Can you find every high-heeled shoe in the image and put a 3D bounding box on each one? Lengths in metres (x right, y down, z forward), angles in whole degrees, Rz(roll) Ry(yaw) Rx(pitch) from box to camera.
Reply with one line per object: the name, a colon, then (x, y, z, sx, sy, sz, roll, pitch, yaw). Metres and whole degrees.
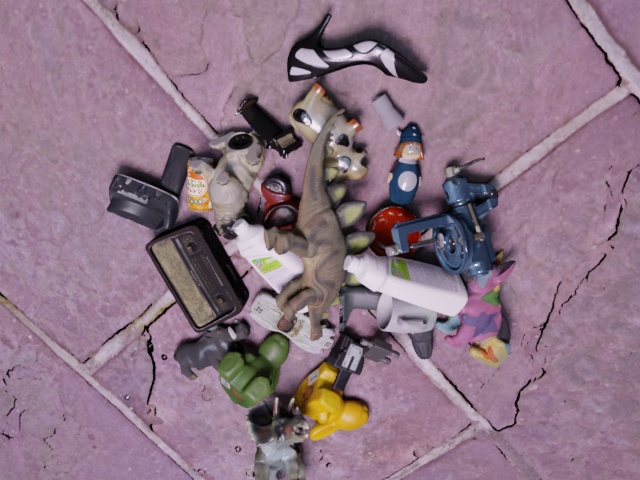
high-heeled shoe: (0.062, -0.309, 0.999, 0.249, 0.086, 0.145, 31, 112, 0)

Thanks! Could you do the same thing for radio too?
radio: (-0.259, 0.074, 1.164, 0.131, 0.073, 0.229, -23, 106, 13)

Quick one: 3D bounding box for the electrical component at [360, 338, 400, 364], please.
electrical component: (0.121, 0.238, 1.151, 0.094, 0.021, 0.063, 25, 137, -16)

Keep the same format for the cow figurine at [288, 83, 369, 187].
cow figurine: (0.020, -0.191, 1.040, 0.195, 0.085, 0.127, 44, 102, -12)

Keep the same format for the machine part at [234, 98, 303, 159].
machine part: (-0.100, -0.219, 1.052, 0.139, 0.084, 0.039, 42, 136, 0)

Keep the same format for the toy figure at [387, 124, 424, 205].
toy figure: (0.173, -0.148, 1.056, 0.064, 0.058, 0.154, -5, 112, -34)

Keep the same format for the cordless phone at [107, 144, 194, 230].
cordless phone: (-0.349, -0.124, 1.113, 0.147, 0.089, 0.184, 23, 99, -2)

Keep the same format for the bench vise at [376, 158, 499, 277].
bench vise: (0.231, -0.027, 1.017, 0.241, 0.129, 0.223, -13, 95, -16)

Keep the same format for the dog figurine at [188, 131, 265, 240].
dog figurine: (-0.163, -0.109, 1.096, 0.172, 0.121, 0.190, -39, 146, -20)

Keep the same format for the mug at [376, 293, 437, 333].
mug: (0.180, 0.148, 1.063, 0.107, 0.110, 0.080, 8, 99, -17)

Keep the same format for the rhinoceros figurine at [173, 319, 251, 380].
rhinoceros figurine: (-0.242, 0.245, 1.228, 0.190, 0.073, 0.112, -24, 95, 15)

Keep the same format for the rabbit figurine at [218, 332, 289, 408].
rabbit figurine: (-0.126, 0.287, 1.192, 0.121, 0.170, 0.159, 33, 146, 21)

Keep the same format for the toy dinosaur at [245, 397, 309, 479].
toy dinosaur: (-0.095, 0.487, 1.248, 0.131, 0.192, 0.404, -4, 150, -5)

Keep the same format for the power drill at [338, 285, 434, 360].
power drill: (0.140, 0.157, 1.152, 0.207, 0.086, 0.231, 1, 109, 10)

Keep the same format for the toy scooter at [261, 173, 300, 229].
toy scooter: (-0.067, -0.037, 1.107, 0.184, 0.075, 0.135, 41, 109, -6)

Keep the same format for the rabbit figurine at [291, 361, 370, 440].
rabbit figurine: (0.029, 0.389, 1.227, 0.173, 0.122, 0.162, 31, 113, -22)

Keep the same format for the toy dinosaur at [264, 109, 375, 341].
toy dinosaur: (-0.002, -0.003, 1.019, 0.198, 0.105, 0.470, -14, 119, -21)

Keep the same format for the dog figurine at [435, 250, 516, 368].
dog figurine: (0.348, 0.133, 1.109, 0.191, 0.108, 0.219, 27, 105, -6)

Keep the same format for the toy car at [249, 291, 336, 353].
toy car: (-0.060, 0.183, 1.192, 0.202, 0.056, 0.073, 31, 109, -5)

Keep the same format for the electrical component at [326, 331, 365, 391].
electrical component: (0.058, 0.268, 1.183, 0.075, 0.048, 0.119, 22, 87, -22)
